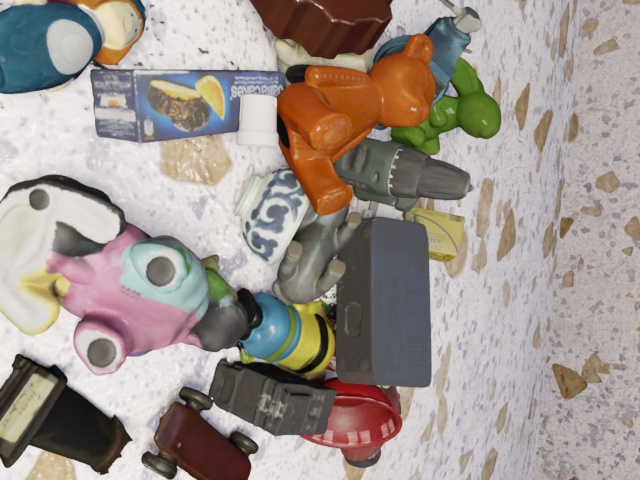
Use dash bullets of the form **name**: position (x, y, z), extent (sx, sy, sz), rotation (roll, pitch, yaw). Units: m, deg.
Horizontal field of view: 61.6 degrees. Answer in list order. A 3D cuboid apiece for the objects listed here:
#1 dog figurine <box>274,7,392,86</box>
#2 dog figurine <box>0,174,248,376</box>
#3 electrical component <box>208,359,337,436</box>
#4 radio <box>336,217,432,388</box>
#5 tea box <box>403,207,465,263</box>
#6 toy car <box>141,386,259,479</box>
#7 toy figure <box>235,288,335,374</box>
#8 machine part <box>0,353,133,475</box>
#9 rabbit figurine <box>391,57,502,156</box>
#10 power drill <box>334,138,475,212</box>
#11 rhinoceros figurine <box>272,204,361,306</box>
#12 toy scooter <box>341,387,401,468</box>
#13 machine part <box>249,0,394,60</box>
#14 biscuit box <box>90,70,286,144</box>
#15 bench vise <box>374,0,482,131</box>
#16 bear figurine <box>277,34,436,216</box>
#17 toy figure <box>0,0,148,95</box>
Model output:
- **dog figurine**: position (0.014, -0.266, 0.666), extent (0.172, 0.121, 0.190), rotation (27, 61, -58)
- **dog figurine**: position (-0.156, 0.034, 0.468), extent (0.108, 0.192, 0.219), rotation (-58, 174, -2)
- **electrical component**: position (-0.050, 0.189, 0.651), extent (0.134, 0.115, 0.058), rotation (26, 80, -56)
- **radio**: position (0.088, 0.085, 0.738), extent (0.131, 0.073, 0.229), rotation (11, 74, -43)
- **tea box**: position (0.187, -0.006, 0.921), extent (0.169, 0.098, 0.068), rotation (30, 72, -79)
- **toy car**: position (-0.131, 0.235, 0.597), extent (0.089, 0.053, 0.201), rotation (-61, 146, -29)
- **toy figure**: position (-0.049, 0.116, 0.658), extent (0.180, 0.082, 0.089), rotation (33, 40, -57)
- **machine part**: position (-0.221, 0.157, 0.457), extent (0.138, 0.039, 0.084), rotation (52, 47, -46)
- **rabbit figurine**: position (0.229, -0.218, 0.915), extent (0.121, 0.170, 0.159), rotation (24, 79, -57)
- **power drill**: position (0.088, -0.083, 0.710), extent (0.207, 0.232, 0.086), rotation (-10, 115, -72)
- **rhinoceros figurine**: position (-0.001, -0.002, 0.662), extent (0.112, 0.073, 0.190), rotation (116, -6, -47)
- **toy scooter**: position (0.091, 0.290, 0.927), extent (0.184, 0.075, 0.135), rotation (-33, 125, -52)
- **machine part**: position (-0.003, -0.272, 0.568), extent (0.179, 0.056, 0.179), rotation (16, 55, -25)
- **biscuit box**: position (-0.114, -0.134, 0.520), extent (0.202, 0.063, 0.059), rotation (-24, 119, -52)
- **bench vise**: position (0.155, -0.274, 0.791), extent (0.241, 0.129, 0.223), rotation (-59, 180, -42)
- **bear figurine**: position (0.055, -0.127, 0.559), extent (0.196, 0.132, 0.120), rotation (-18, 138, -17)
- **toy figure**: position (-0.186, -0.158, 0.414), extent (0.154, 0.058, 0.064), rotation (-47, 173, -42)
